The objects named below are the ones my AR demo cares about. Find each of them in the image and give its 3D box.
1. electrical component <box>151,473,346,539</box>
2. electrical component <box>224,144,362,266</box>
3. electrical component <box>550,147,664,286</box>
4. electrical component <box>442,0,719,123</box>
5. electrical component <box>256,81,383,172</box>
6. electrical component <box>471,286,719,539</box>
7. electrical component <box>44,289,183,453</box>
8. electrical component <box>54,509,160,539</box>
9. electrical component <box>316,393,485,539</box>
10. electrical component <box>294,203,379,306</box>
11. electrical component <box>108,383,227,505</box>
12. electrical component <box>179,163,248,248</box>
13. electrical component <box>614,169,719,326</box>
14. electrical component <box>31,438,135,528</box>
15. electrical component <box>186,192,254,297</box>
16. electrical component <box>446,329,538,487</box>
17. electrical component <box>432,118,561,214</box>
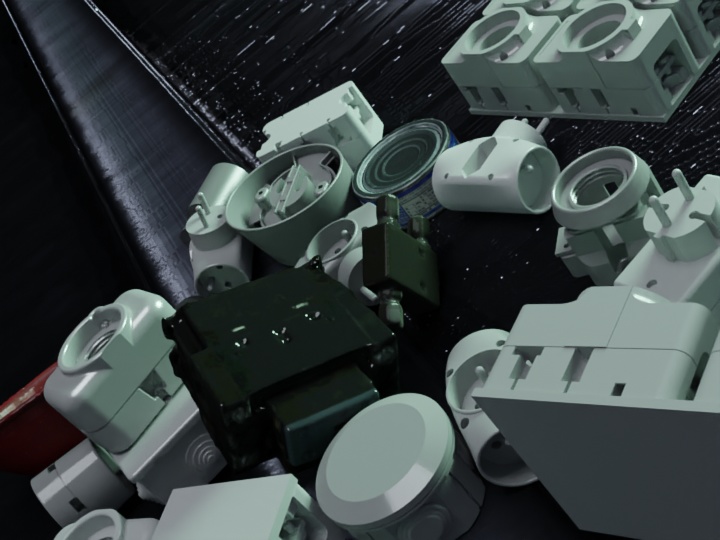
[{"bbox_3d":[-0.073,0.188,0.550,0.089,0.061,0.150,-15,39,34],"label":"electrical component"},{"bbox_3d":[-0.048,-0.053,0.822,0.099,0.064,0.099,-20,48,23],"label":"electrical component"},{"bbox_3d":[0.143,-0.032,0.608,0.078,0.057,0.058,-17,38,32],"label":"electrical component"},{"bbox_3d":[0.156,-0.166,0.761,0.105,0.060,0.186,-51,33,-18],"label":"electrical component"},{"bbox_3d":[-0.030,-0.103,0.880,0.089,0.055,0.050,-23,35,24],"label":"electrical component"},{"bbox_3d":[0.155,0.062,0.430,0.186,0.105,0.060,-2,47,45],"label":"electrical component"},{"bbox_3d":[-0.156,0.062,0.701,0.054,0.059,0.095,11,57,52],"label":"electrical component"},{"bbox_3d":[-0.144,0.181,0.636,0.095,0.059,0.053,-13,40,36],"label":"electrical component"},{"bbox_3d":[0.021,0.109,0.562,0.080,0.051,0.080,-27,34,20],"label":"electrical component"},{"bbox_3d":[0.000,0.000,0.729,0.077,0.044,0.079,-43,31,-6],"label":"electrical component"},{"bbox_3d":[-0.120,0.103,0.719,0.099,0.048,0.100,-46,32,-10],"label":"electrical component"},{"bbox_3d":[-0.125,-0.048,0.921,0.043,0.043,0.081,-11,42,38],"label":"electrical component"},{"bbox_3d":[0.169,-0.017,0.545,0.083,0.075,0.047,-47,32,-12],"label":"electrical component"},{"bbox_3d":[-0.186,0.147,0.728,0.047,0.055,0.055,-41,31,-9],"label":"electrical component"},{"bbox_3d":[-0.112,-0.024,0.844,0.044,0.079,0.077,-15,36,8],"label":"electrical component"},{"bbox_3d":[0.089,0.061,0.559,0.079,0.044,0.077,-32,32,13],"label":"electrical component"},{"bbox_3d":[0.099,-0.073,0.719,0.077,0.043,0.079,7,54,50],"label":"electrical component"}]
